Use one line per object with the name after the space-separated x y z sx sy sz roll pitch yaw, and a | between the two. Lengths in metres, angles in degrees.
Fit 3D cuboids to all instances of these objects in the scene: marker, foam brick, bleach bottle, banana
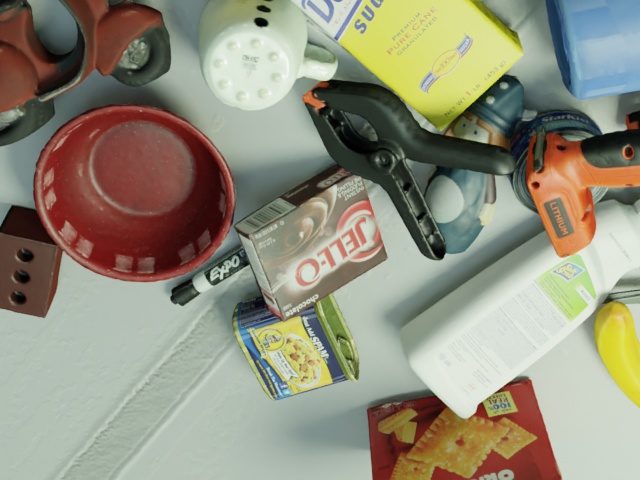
-0.082 0.024 0.937 0.121 0.020 0.020 -32 116 16 | marker
-0.250 0.019 0.913 0.053 0.051 0.078 13 119 -8 | foam brick
0.196 0.049 0.932 0.251 0.068 0.102 -37 119 16 | bleach bottle
0.288 0.112 0.964 0.197 0.070 0.037 48 68 -31 | banana

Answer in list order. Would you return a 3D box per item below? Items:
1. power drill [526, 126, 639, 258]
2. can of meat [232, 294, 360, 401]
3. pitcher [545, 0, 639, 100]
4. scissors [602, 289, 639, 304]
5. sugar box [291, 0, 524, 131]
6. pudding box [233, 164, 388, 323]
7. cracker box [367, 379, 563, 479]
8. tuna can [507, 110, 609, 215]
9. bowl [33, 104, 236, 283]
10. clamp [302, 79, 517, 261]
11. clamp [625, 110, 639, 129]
0.264 -0.038 0.809 0.188 0.057 0.184 -11 130 26 | power drill
-0.021 0.090 0.955 0.084 0.057 0.102 -18 118 12 | can of meat
0.287 -0.186 0.757 0.243 0.145 0.149 -12 92 9 | pitcher
0.354 0.029 0.939 0.201 0.016 0.096 8 122 -11 | scissors
0.060 -0.173 0.808 0.176 0.048 0.093 36 115 -21 | sugar box
-0.006 0.001 0.887 0.113 0.039 0.090 -30 120 -17 | pudding box
0.130 0.224 0.944 0.164 0.213 0.072 -10 121 5 | cracker box
0.197 -0.062 0.879 0.086 0.033 0.086 -1 123 -1 | tuna can
-0.148 -0.046 0.874 0.162 0.055 0.162 0 120 0 | bowl
0.066 -0.072 0.827 0.171 0.039 0.120 43 126 -3 | clamp
0.349 -0.100 0.830 0.210 0.164 0.036 -10 79 29 | clamp
